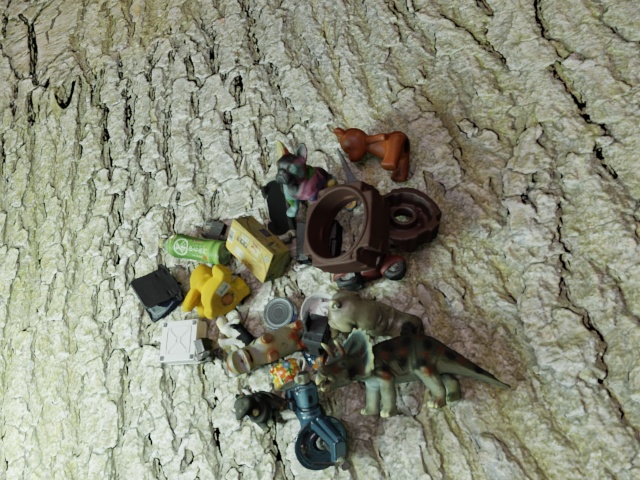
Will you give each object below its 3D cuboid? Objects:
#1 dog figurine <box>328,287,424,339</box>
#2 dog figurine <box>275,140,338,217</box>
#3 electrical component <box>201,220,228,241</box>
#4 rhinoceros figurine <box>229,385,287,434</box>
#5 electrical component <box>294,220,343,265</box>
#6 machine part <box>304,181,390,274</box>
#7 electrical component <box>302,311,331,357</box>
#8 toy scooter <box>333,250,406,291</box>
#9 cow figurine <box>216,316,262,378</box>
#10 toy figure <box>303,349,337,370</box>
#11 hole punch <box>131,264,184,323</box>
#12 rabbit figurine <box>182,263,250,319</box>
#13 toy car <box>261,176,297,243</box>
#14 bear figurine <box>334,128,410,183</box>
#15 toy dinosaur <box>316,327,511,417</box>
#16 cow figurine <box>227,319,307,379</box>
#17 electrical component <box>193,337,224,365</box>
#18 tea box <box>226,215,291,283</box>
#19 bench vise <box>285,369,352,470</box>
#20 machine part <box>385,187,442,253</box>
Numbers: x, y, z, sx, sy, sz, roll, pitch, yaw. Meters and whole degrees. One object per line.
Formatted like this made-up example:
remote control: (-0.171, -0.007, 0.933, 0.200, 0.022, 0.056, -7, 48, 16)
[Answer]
dog figurine: (0.128, 0.175, 1.211, 0.191, 0.172, 0.121, 4, 82, 29)
dog figurine: (-0.038, -0.167, 1.354, 0.109, 0.218, 0.191, 14, 48, 29)
electrical component: (-0.293, -0.025, 1.530, 0.094, 0.021, 0.063, 13, 74, 25)
rhinoceros figurine: (-0.140, 0.375, 1.218, 0.112, 0.190, 0.073, 34, 85, 14)
electrical component: (-0.003, -0.004, 1.392, 0.115, 0.058, 0.134, -4, 68, 17)
machine part: (0.059, -0.028, 1.261, 0.202, 0.087, 0.201, -9, 68, 38)
electrical component: (-0.008, 0.205, 1.216, 0.048, 0.119, 0.075, 10, 50, 13)
toy scooter: (0.115, 0.047, 1.318, 0.184, 0.075, 0.135, -14, 64, 12)
cow figurine: (-0.200, 0.255, 1.355, 0.098, 0.068, 0.167, -27, 66, 3)
toy figure: (0.029, 0.286, 1.257, 0.155, 0.064, 0.058, 2, 55, 26)
hole punch: (-0.448, 0.152, 1.492, 0.116, 0.092, 0.142, -26, 55, -26)
rabbit figurine: (-0.290, 0.132, 1.432, 0.173, 0.121, 0.162, 34, 94, 43)
toy car: (-0.111, -0.084, 1.467, 0.074, 0.056, 0.202, -17, 66, 7)
bear figurine: (0.130, -0.230, 1.399, 0.196, 0.120, 0.132, 5, 75, 24)
toy dinosaur: (0.186, 0.265, 1.146, 0.405, 0.131, 0.192, -10, 81, -7)
cow figurine: (-0.134, 0.260, 1.270, 0.127, 0.195, 0.085, -36, 76, 50)
electrical component: (-0.282, 0.283, 1.362, 0.045, 0.102, 0.078, -19, 73, 8)
tea box: (-0.166, 0.022, 1.414, 0.170, 0.068, 0.098, 41, 125, 27)
bench vise: (0.003, 0.396, 1.134, 0.129, 0.241, 0.223, 0, 96, -22)
machine part: (0.203, -0.050, 1.301, 0.179, 0.056, 0.179, -3, 49, 3)
